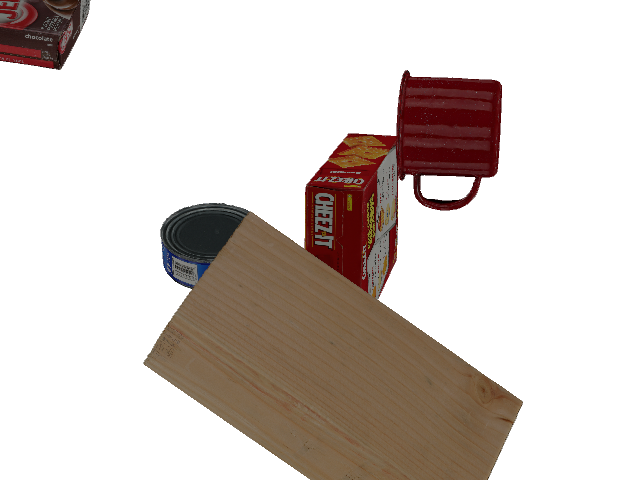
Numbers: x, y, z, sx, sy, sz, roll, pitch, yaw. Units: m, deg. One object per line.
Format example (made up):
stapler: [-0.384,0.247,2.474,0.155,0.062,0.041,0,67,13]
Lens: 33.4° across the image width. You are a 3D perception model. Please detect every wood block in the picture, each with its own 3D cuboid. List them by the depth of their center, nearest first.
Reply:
wood block: [0.006,0.089,0.665,0.206,0.090,0.090,35,-33,-2]

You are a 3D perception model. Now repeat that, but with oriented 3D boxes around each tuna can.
tuna can: [-0.091,0.005,0.896,0.086,0.034,0.086,1,35,-1]

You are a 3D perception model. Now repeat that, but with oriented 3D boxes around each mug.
mug: [0.108,-0.083,0.895,0.081,0.117,0.093,3,-7,11]

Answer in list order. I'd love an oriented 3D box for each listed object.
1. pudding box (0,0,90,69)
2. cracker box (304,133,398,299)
pudding box: [-0.244,-0.186,0.876,0.090,0.039,0.113,9,35,-2]
cracker box: [0.037,-0.016,1.205,0.072,0.164,0.213,5,21,13]
